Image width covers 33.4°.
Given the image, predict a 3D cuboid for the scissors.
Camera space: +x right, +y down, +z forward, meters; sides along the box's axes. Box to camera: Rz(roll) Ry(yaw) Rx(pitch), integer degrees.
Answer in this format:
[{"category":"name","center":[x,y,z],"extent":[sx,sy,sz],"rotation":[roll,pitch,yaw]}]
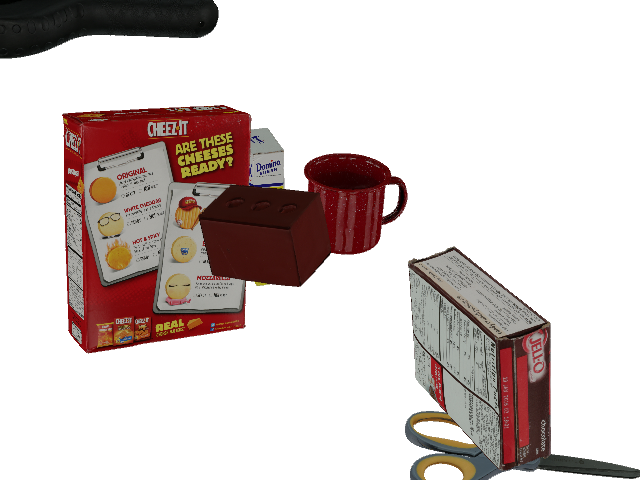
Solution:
[{"category":"scissors","center":[0.163,0.197,0.902],"extent":[0.202,0.016,0.096],"rotation":[17,41,15]}]

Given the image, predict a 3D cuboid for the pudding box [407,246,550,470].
[{"category":"pudding box","center":[0.093,0.067,0.633],"extent":[0.039,0.090,0.114],"rotation":[-15,27,-19]}]

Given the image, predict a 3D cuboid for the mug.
[{"category":"mug","center":[0.038,-0.040,1.152],"extent":[0.117,0.081,0.093],"rotation":[-8,31,-19]}]

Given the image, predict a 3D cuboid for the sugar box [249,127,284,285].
[{"category":"sugar box","center":[-0.073,-0.042,1.328],"extent":[0.048,0.176,0.093],"rotation":[-9,25,-13]}]

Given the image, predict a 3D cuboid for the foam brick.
[{"category":"foam brick","center":[-0.040,-0.004,0.779],"extent":[0.078,0.051,0.052],"rotation":[6,32,25]}]

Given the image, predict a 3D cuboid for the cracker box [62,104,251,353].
[{"category":"cracker box","center":[-0.153,-0.015,0.999],"extent":[0.163,0.214,0.072],"rotation":[-7,18,-30]}]

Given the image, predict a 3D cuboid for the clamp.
[{"category":"clamp","center":[-0.159,-0.142,0.625],"extent":[0.171,0.039,0.120],"rotation":[-11,31,-28]}]
